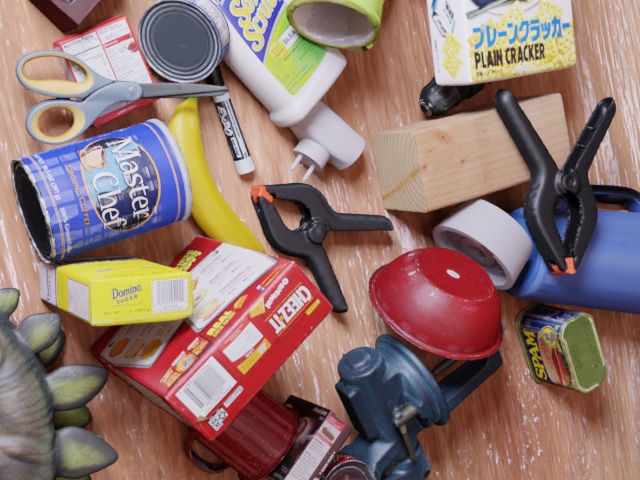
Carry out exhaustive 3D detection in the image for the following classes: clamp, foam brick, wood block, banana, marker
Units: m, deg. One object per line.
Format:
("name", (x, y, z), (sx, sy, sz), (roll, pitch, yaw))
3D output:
("clamp", (0.274, -0.068, 1.186), (0.164, 0.036, 0.210), (-8, 91, -27))
("foam brick", (-0.229, -0.243, 1.001), (0.053, 0.051, 0.078), (42, 75, -24))
("wood block", (0.173, -0.101, 1.209), (0.205, 0.091, 0.090), (-17, 102, -26))
("banana", (-0.112, -0.057, 1.089), (0.069, 0.037, 0.198), (-24, 106, -23))
("clamp", (-0.008, 0.001, 1.150), (0.171, 0.039, 0.120), (25, 77, -24))
("marker", (-0.095, -0.127, 1.102), (0.020, 0.020, 0.121), (-25, 106, -24))

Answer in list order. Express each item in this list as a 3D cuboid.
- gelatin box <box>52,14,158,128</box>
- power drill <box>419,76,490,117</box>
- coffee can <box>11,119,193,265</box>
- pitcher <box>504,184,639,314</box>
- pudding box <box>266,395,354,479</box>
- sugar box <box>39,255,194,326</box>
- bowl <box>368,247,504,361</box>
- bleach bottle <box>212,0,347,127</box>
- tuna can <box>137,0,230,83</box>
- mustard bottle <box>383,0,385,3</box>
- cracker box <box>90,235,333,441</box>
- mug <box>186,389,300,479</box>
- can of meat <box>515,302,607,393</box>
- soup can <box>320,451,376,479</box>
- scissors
("gelatin box", (-0.207, -0.164, 1.033), (0.073, 0.030, 0.089), (-28, 108, -22))
("power drill", (0.147, -0.255, 1.201), (0.184, 0.057, 0.187), (-42, 115, -23))
("coffee can", (-0.205, -0.047, 1.003), (0.140, 0.103, 0.103), (-20, 103, -25))
("pitcher", (0.333, 0.014, 1.294), (0.242, 0.149, 0.145), (6, 107, -25))
("pudding box", (-0.024, 0.215, 1.118), (0.039, 0.114, 0.090), (40, 75, -21))
("sugar box", (-0.191, 0.042, 0.976), (0.093, 0.176, 0.048), (-3, 98, -29))
("bowl", (0.136, 0.056, 1.162), (0.161, 0.162, 0.055), (3, 128, -29))
("bleach bottle", (-0.089, -0.234, 1.073), (0.250, 0.068, 0.102), (44, 73, -22))
("tuna can", (-0.132, -0.199, 1.039), (0.086, 0.086, 0.033), (58, 30, -20))
("mustard bottle", (-0.014, -0.304, 1.107), (0.191, 0.058, 0.096), (19, 87, -29))
("cracker box", (-0.107, 0.085, 1.003), (0.164, 0.214, 0.072), (-48, 115, -16))
("mug", (-0.090, 0.197, 1.103), (0.117, 0.093, 0.081), (-41, 111, 20))
("can of meat", (0.295, 0.131, 1.298), (0.057, 0.084, 0.102), (-27, 107, -24))
("soup can", (0.007, 0.257, 1.143), (0.068, 0.102, 0.068), (-3, 96, -28))
("scissors", (-0.192, -0.124, 1.016), (0.201, 0.016, 0.096), (13, 97, -23))
